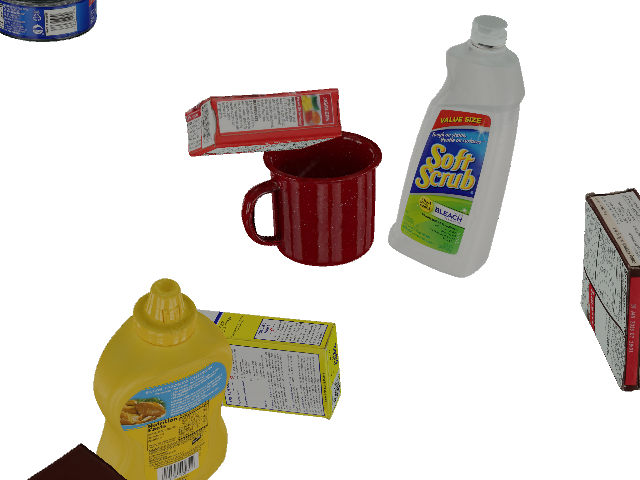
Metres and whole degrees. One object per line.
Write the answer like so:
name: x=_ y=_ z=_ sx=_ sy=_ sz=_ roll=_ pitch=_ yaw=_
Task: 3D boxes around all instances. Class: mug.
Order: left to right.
mug: x=-0.008 y=-0.029 z=0.845 sx=0.117 sy=0.081 sz=0.093 roll=-18 pitch=34 yaw=-26

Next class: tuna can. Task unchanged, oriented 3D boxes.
tuna can: x=-0.220 y=-0.189 z=0.843 sx=0.086 sy=0.034 sz=0.086 roll=4 pitch=35 yaw=-3

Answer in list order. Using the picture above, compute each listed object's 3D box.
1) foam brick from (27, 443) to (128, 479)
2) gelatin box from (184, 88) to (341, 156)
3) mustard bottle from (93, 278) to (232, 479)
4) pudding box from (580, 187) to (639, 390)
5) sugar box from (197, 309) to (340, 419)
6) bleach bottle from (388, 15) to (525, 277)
foam brick: x=-0.097 y=0.138 z=0.463 sx=0.078 sy=0.051 sz=0.052 roll=27 pitch=45 yaw=35
gelatin box: x=-0.035 y=-0.068 z=0.618 sx=0.073 sy=0.030 sz=0.089 roll=-6 pitch=2 yaw=-16
mustard bottle: x=-0.108 y=0.101 z=0.732 sx=0.096 sy=0.192 sz=0.058 roll=-18 pitch=47 yaw=-27
pudding box: x=0.199 y=0.029 z=0.687 sx=0.039 sy=0.090 sz=0.113 roll=-4 pitch=27 yaw=0
sugar box: x=-0.072 y=0.116 z=1.026 sx=0.176 sy=0.093 sz=0.048 roll=7 pitch=36 yaw=16
bleach bottle: x=0.129 y=-0.090 z=0.992 sx=0.103 sy=0.251 sz=0.068 roll=26 pitch=41 yaw=26
